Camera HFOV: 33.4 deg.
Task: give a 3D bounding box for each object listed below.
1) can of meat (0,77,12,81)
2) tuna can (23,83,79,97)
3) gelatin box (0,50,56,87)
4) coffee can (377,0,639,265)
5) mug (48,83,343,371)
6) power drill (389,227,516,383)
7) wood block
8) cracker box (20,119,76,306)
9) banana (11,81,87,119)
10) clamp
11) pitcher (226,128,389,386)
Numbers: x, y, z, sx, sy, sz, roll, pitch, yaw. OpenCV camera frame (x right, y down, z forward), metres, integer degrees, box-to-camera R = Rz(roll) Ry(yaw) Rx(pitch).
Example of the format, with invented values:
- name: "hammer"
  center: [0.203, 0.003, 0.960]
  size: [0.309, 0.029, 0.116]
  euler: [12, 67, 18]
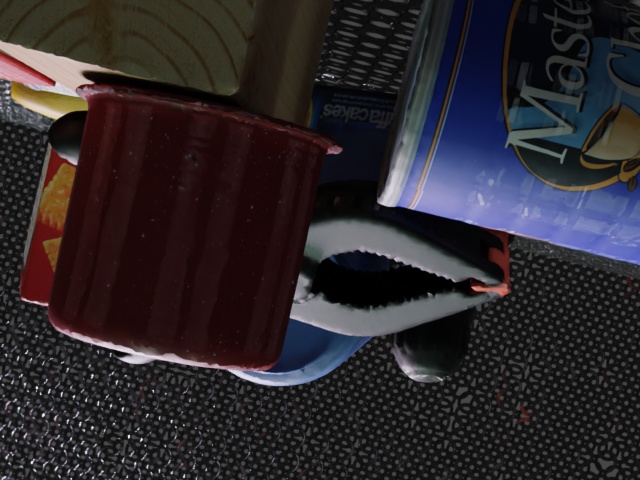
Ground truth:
- name: "can of meat"
  center: [-0.234, -0.152, 0.775]
  size: [0.102, 0.057, 0.084]
  euler: [14, 178, -20]
- name: "tuna can"
  center: [-0.112, -0.110, 0.498]
  size: [0.034, 0.086, 0.086]
  euler: [12, 179, 11]
- name: "gelatin box"
  center: [-0.121, -0.111, 0.418]
  size: [0.030, 0.089, 0.073]
  euler: [13, 180, 9]
- name: "coffee can"
  center: [0.103, -0.048, 0.438]
  size: [0.140, 0.103, 0.103]
  euler: [14, 179, -1]
- name: "mug"
  center: [-0.053, -0.004, 0.376]
  size: [0.093, 0.081, 0.117]
  euler: [13, 179, -36]
- name: "power drill"
  center: [0.131, -0.009, 0.562]
  size: [0.187, 0.184, 0.057]
  euler: [7, 166, 0]
- name: "wood block"
  center: [-0.051, -0.093, 0.427]
  size: [0.090, 0.091, 0.206]
  euler: [14, 180, 4]
- name: "cracker box"
  center: [-0.184, -0.058, 0.854]
  size: [0.072, 0.214, 0.164]
  euler: [13, 180, -15]
- name: "banana"
  center: [-0.120, -0.067, 0.724]
  size: [0.197, 0.070, 0.037]
  euler: [43, -162, -53]
- name: "clamp"
  center: [-0.018, 0.015, 0.511]
  size: [0.210, 0.036, 0.165]
  euler: [7, 139, 1]
- name: "pitcher"
  center: [-0.004, 0.001, 0.672]
  size: [0.149, 0.145, 0.242]
  euler: [-14, -174, 18]
